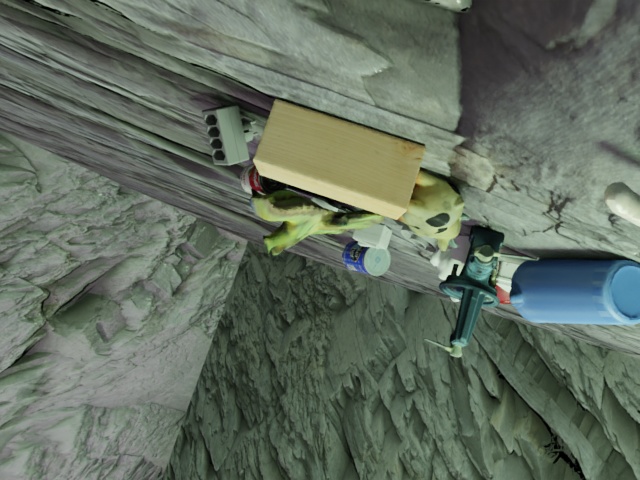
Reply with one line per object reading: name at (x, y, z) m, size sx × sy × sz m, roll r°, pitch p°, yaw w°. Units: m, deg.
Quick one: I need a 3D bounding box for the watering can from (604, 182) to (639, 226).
watering can at (0.447, 0.025, 0.526) m, size 0.344 × 0.105 × 0.225 m, roll 24°, pitch 170°, yaw -39°

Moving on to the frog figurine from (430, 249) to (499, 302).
frog figurine at (0.341, 0.087, 1.250) m, size 0.160 × 0.140 × 0.120 m, roll 16°, pitch 155°, yaw 14°

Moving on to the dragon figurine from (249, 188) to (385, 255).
dragon figurine at (0.003, -0.048, 0.960) m, size 0.243 × 0.122 × 0.408 m, roll -8°, pitch 177°, yaw -3°
